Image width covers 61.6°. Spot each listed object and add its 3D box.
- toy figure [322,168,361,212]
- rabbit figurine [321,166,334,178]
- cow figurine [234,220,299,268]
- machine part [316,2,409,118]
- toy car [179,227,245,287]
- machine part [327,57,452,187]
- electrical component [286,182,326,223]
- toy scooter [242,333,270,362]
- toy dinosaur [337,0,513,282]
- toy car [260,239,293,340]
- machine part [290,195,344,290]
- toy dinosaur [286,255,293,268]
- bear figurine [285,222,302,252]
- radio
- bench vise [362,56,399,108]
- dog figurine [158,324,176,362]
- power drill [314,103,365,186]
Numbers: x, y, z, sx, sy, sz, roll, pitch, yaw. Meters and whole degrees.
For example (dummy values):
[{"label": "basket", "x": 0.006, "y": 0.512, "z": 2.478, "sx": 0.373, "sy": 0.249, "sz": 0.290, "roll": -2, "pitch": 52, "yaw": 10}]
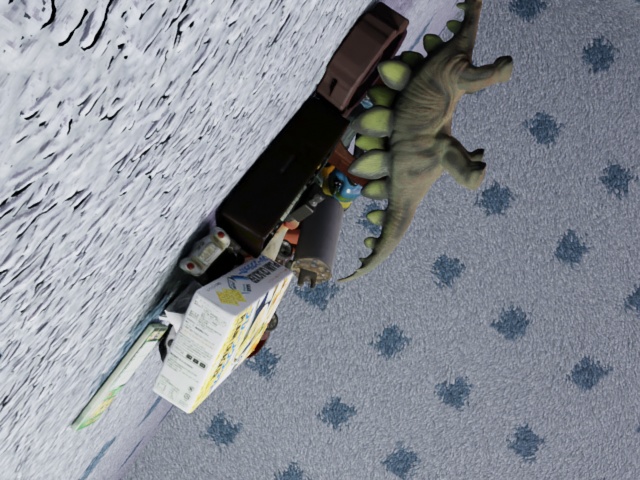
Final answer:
[{"label": "toy figure", "x": 0.048, "y": -0.111, "z": 1.157, "sx": 0.180, "sy": 0.082, "sz": 0.089, "roll": 154, "pitch": -55, "yaw": -68}, {"label": "rabbit figurine", "x": 0.010, "y": -0.145, "z": 1.288, "sx": 0.162, "sy": 0.122, "sz": 0.173, "roll": -57, "pitch": 160, "yaw": 17}, {"label": "cow figurine", "x": -0.121, "y": 0.024, "z": 0.944, "sx": 0.194, "sy": 0.085, "sz": 0.127, "roll": -66, "pitch": -155, "yaw": 2}, {"label": "machine part", "x": 0.061, "y": -0.263, "z": 0.797, "sx": 0.179, "sy": 0.056, "sz": 0.179, "roll": -53, "pitch": 179, "yaw": -2}, {"label": "toy car", "x": -0.151, "y": 0.028, "z": 0.753, "sx": 0.073, "sy": 0.056, "sz": 0.201, "roll": -48, "pitch": 177, "yaw": -11}, {"label": "machine part", "x": 0.103, "y": -0.196, "z": 0.925, "sx": 0.201, "sy": 0.201, "sz": 0.087, "roll": -55, "pitch": -179, "yaw": -8}, {"label": "electrical component", "x": -0.020, "y": -0.063, "z": 0.861, "sx": 0.094, "sy": 0.021, "sz": 0.063, "roll": -31, "pitch": -154, "yaw": 43}, {"label": "toy scooter", "x": -0.148, "y": 0.188, "z": 1.155, "sx": 0.135, "sy": 0.075, "sz": 0.183, "roll": -59, "pitch": 163, "yaw": -29}, {"label": "toy dinosaur", "x": 0.146, "y": -0.142, "z": 0.788, "sx": 0.105, "sy": 0.199, "sz": 0.470, "roll": -25, "pitch": 130, "yaw": -77}, {"label": "toy car", "x": -0.093, "y": 0.087, "z": 0.997, "sx": 0.089, "sy": 0.053, "sz": 0.202, "roll": -30, "pitch": -136, "yaw": 58}, {"label": "machine part", "x": -0.002, "y": -0.003, "z": 1.030, "sx": 0.079, "sy": 0.079, "sz": 0.243, "roll": -55, "pitch": -164, "yaw": 45}, {"label": "toy dinosaur", "x": -0.160, "y": 0.106, "z": 1.408, "sx": 0.404, "sy": 0.131, "sz": 0.192, "roll": -56, "pitch": 180, "yaw": 30}, {"label": "bear figurine", "x": -0.091, "y": -0.022, "z": 1.164, "sx": 0.196, "sy": 0.132, "sz": 0.120, "roll": -15, "pitch": -114, "yaw": 42}, {"label": "radio", "x": -0.054, "y": -0.086, "z": 0.787, "sx": 0.229, "sy": 0.073, "sz": 0.131, "roll": -54, "pitch": 180, "yaw": -21}, {"label": "bench vise", "x": 0.137, "y": -0.270, "z": 1.103, "sx": 0.223, "sy": 0.129, "sz": 0.240, "roll": 44, "pitch": 46, "yaw": -83}, {"label": "dog figurine", "x": -0.236, "y": 0.190, "z": 1.065, "sx": 0.191, "sy": 0.108, "sz": 0.219, "roll": -55, "pitch": -177, "yaw": -22}, {"label": "power drill", "x": 0.005, "y": -0.164, "z": 1.077, "sx": 0.207, "sy": 0.086, "sz": 0.232, "roll": -48, "pitch": 177, "yaw": -34}]
